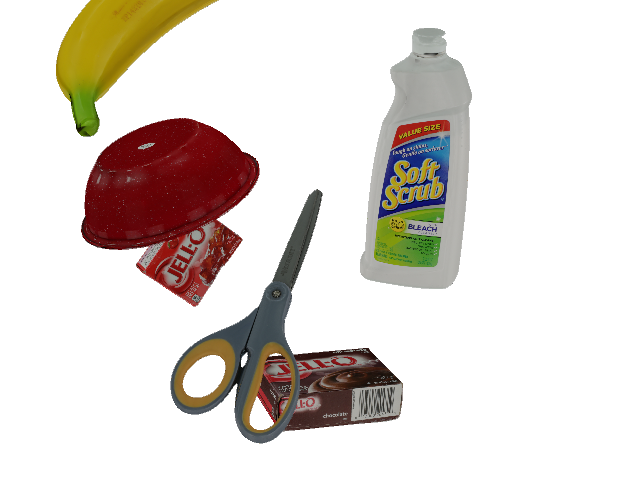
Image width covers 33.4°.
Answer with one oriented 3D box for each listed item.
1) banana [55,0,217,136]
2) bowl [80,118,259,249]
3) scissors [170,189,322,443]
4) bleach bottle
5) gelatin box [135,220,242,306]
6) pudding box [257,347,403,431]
[{"bbox_3d":[-0.065,-0.123,0.539,0.070,0.197,0.037,39,-23,18],"label":"banana"},{"bbox_3d":[-0.136,-0.058,0.898,0.162,0.055,0.162,-15,28,8],"label":"bowl"},{"bbox_3d":[-0.050,0.046,0.743,0.096,0.201,0.016,-1,-35,6],"label":"scissors"},{"bbox_3d":[0.091,-0.078,1.024,0.103,0.251,0.068,8,29,16],"label":"bleach bottle"},{"bbox_3d":[-0.136,0.013,1.109,0.073,0.089,0.030,37,-4,-31],"label":"gelatin box"},{"bbox_3d":[0.004,0.129,0.935,0.113,0.039,0.090,-1,16,-17],"label":"pudding box"}]
